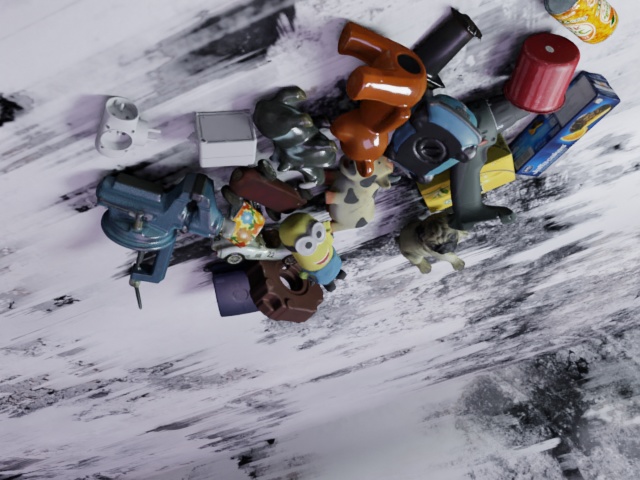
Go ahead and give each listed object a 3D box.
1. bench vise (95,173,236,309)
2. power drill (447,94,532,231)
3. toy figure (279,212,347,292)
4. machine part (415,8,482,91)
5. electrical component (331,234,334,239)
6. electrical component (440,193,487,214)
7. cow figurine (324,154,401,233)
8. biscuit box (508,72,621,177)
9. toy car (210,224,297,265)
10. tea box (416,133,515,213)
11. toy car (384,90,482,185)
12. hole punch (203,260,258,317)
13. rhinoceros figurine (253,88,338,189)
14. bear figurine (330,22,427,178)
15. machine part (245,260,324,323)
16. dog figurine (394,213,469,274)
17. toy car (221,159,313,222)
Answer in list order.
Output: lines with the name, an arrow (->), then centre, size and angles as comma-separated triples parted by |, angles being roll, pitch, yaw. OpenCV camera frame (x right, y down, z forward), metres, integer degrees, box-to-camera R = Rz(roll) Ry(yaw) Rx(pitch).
bench vise -> -0.261, -0.009, 0.889 | 0.223, 0.129, 0.240 | 10, 125, -24
power drill -> 0.270, -0.126, 0.890 | 0.232, 0.086, 0.207 | -13, 111, 12
toy figure -> -0.014, 0.024, 1.004 | 0.089, 0.082, 0.180 | 6, 147, 29
machine part -> 0.165, -0.257, 0.759 | 0.084, 0.039, 0.139 | 14, 142, -27
electrical component -> -0.002, -0.003, 1.127 | 0.063, 0.021, 0.094 | -11, 149, -7
electrical component -> 0.276, -0.084, 1.066 | 0.102, 0.078, 0.045 | -19, 131, 17
cow figurine -> 0.069, -0.091, 0.950 | 0.127, 0.085, 0.194 | -6, 147, -3
biscuit box -> 0.419, -0.196, 0.946 | 0.063, 0.059, 0.202 | 3, 146, -27
toy car -> -0.113, 0.005, 1.039 | 0.202, 0.073, 0.056 | 3, 141, -27
tea box -> 0.264, -0.125, 0.992 | 0.170, 0.068, 0.098 | -24, 149, 14
toy car -> 0.174, -0.161, 0.808 | 0.109, 0.103, 0.161 | 36, 149, -7
hole punch -> -0.175, 0.102, 1.170 | 0.142, 0.092, 0.115 | -7, 146, -6
rhinoceros figurine -> -0.032, -0.145, 0.824 | 0.112, 0.073, 0.190 | -24, 148, 13
bear figurine -> 0.060, -0.185, 0.760 | 0.132, 0.120, 0.196 | 7, 150, -25
machine part -> -0.070, 0.087, 1.108 | 0.179, 0.179, 0.056 | 15, 136, -41
dog figurine -> 0.209, -0.010, 1.088 | 0.172, 0.121, 0.190 | -8, 162, 26
toy car -> -0.085, -0.083, 0.909 | 0.089, 0.053, 0.202 | -36, 160, 17
